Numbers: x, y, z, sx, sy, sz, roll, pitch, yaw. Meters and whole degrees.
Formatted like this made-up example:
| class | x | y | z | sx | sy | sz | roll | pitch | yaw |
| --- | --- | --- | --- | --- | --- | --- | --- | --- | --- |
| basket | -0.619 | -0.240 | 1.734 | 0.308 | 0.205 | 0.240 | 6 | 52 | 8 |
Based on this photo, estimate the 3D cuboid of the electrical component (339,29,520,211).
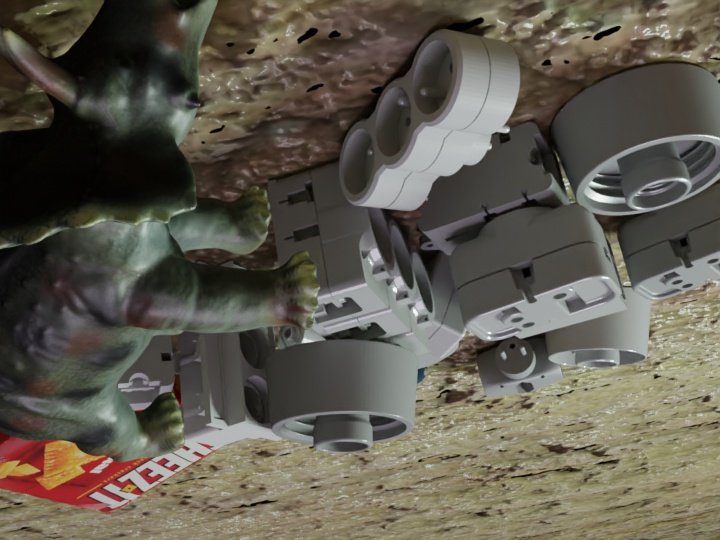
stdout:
| class | x | y | z | sx | sy | sz | roll | pitch | yaw |
| --- | --- | --- | --- | --- | --- | --- | --- | --- | --- |
| electrical component | 0.051 | -0.080 | 0.619 | 0.074 | 0.052 | 0.138 | 4 | 152 | -29 |

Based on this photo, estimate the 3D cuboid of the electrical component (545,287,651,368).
| class | x | y | z | sx | sy | sz | roll | pitch | yaw |
| --- | --- | --- | --- | --- | --- | --- | --- | --- | --- |
| electrical component | 0.221 | 0.056 | 0.998 | 0.099 | 0.064 | 0.099 | 2 | 165 | 0 |

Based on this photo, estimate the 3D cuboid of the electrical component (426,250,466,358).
| class | x | y | z | sx | sy | sz | roll | pitch | yaw |
| --- | --- | --- | --- | --- | --- | --- | --- | --- | --- |
| electrical component | 0.046 | 0.017 | 0.825 | 0.077 | 0.065 | 0.047 | 26 | 148 | -6 |

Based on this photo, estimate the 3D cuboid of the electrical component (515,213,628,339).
| class | x | y | z | sx | sy | sz | roll | pitch | yaw |
| --- | --- | --- | --- | --- | --- | --- | --- | --- | --- |
| electrical component | 0.137 | 0.001 | 0.786 | 0.089 | 0.061 | 0.150 | -17 | 165 | 16 |

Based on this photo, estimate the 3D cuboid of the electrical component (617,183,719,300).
| class | x | y | z | sx | sy | sz | roll | pitch | yaw |
| --- | --- | --- | --- | --- | --- | --- | --- | --- | --- |
| electrical component | 0.247 | -0.024 | 0.809 | 0.095 | 0.059 | 0.054 | -24 | 152 | 29 |

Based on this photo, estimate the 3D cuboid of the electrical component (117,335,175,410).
| class | x | y | z | sx | sy | sz | roll | pitch | yaw |
| --- | --- | --- | --- | --- | --- | --- | --- | --- | --- |
| electrical component | -0.165 | 0.053 | 0.781 | 0.050 | 0.089 | 0.055 | -3 | 155 | -16 |

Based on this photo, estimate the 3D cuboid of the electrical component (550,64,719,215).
| class | x | y | z | sx | sy | sz | roll | pitch | yaw |
| --- | --- | --- | --- | --- | --- | --- | --- | --- | --- |
| electrical component | 0.179 | -0.073 | 0.674 | 0.108 | 0.060 | 0.108 | -9 | 156 | -4 |

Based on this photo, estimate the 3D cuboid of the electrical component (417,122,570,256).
| class | x | y | z | sx | sy | sz | roll | pitch | yaw |
| --- | --- | --- | --- | --- | --- | --- | --- | --- | --- |
| electrical component | 0.085 | -0.050 | 0.701 | 0.089 | 0.050 | 0.056 | -19 | 154 | 19 |

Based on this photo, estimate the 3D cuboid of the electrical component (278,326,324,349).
| class | x | y | z | sx | sy | sz | roll | pitch | yaw |
| --- | --- | --- | --- | --- | --- | --- | --- | --- | --- |
| electrical component | -0.036 | 0.060 | 0.907 | 0.065 | 0.044 | 0.044 | 19 | 143 | -39 |

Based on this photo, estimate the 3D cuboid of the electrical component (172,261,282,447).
| class | x | y | z | sx | sy | sz | roll | pitch | yaw |
| --- | --- | --- | --- | --- | --- | --- | --- | --- | --- |
| electrical component | -0.100 | 0.064 | 0.792 | 0.063 | 0.121 | 0.079 | -21 | 153 | 28 |

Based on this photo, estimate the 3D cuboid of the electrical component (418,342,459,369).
| class | x | y | z | sx | sy | sz | roll | pitch | yaw |
| --- | --- | --- | --- | --- | --- | --- | --- | --- | --- |
| electrical component | 0.039 | 0.050 | 0.902 | 0.080 | 0.051 | 0.080 | -8 | 156 | -4 |

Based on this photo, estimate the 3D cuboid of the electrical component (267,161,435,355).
| class | x | y | z | sx | sy | sz | roll | pitch | yaw |
| --- | --- | --- | --- | --- | --- | --- | --- | --- | --- |
| electrical component | 0.000 | 0.000 | 0.729 | 0.062 | 0.089 | 0.150 | -16 | 155 | 14 |

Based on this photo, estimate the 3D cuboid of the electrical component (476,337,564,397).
| class | x | y | z | sx | sy | sz | roll | pitch | yaw |
| --- | --- | --- | --- | --- | --- | --- | --- | --- | --- |
| electrical component | 0.152 | 0.089 | 1.038 | 0.077 | 0.043 | 0.079 | -15 | 155 | 11 |

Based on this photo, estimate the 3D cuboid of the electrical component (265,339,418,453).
| class | x | y | z | sx | sy | sz | roll | pitch | yaw |
| --- | --- | --- | --- | --- | --- | --- | --- | --- | --- |
| electrical component | -0.012 | 0.093 | 0.746 | 0.108 | 0.060 | 0.108 | -1 | 158 | 0 |

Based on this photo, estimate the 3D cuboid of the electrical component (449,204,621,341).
| class | x | y | z | sx | sy | sz | roll | pitch | yaw |
| --- | --- | --- | --- | --- | --- | --- | --- | --- | --- |
| electrical component | 0.108 | -0.001 | 0.679 | 0.095 | 0.059 | 0.054 | -21 | 154 | 20 |
